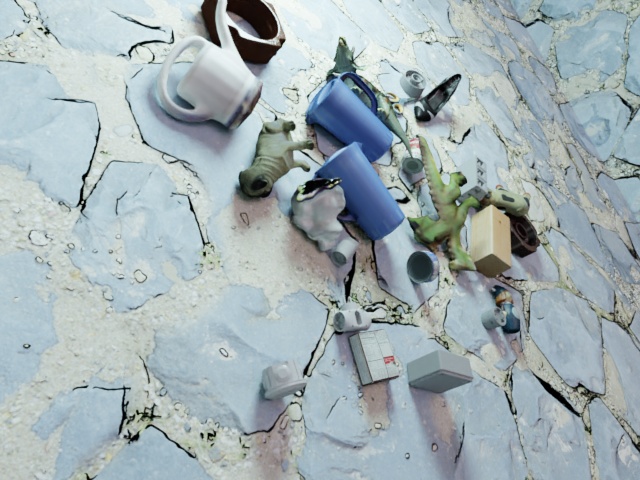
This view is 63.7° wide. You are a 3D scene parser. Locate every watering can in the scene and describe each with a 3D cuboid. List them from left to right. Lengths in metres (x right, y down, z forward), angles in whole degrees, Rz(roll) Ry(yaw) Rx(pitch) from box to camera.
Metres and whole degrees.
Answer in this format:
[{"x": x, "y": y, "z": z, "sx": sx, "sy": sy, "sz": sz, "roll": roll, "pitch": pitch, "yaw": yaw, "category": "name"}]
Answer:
[{"x": -0.230, "y": -0.402, "z": 1.205, "sx": 0.223, "sy": 0.354, "sz": 0.103, "roll": 33, "pitch": -26, "yaw": -19, "category": "watering can"}]

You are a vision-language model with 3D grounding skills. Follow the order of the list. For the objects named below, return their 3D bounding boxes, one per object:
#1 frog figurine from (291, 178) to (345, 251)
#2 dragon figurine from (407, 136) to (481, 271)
[{"x": 0.004, "y": -0.061, "z": 1.222, "sx": 0.139, "sy": 0.156, "sz": 0.123, "roll": -35, "pitch": 34, "yaw": -32, "category": "frog figurine"}, {"x": 0.342, "y": -0.086, "z": 1.504, "sx": 0.247, "sy": 0.408, "sz": 0.120, "roll": -41, "pitch": 8, "yaw": -38, "category": "dragon figurine"}]
